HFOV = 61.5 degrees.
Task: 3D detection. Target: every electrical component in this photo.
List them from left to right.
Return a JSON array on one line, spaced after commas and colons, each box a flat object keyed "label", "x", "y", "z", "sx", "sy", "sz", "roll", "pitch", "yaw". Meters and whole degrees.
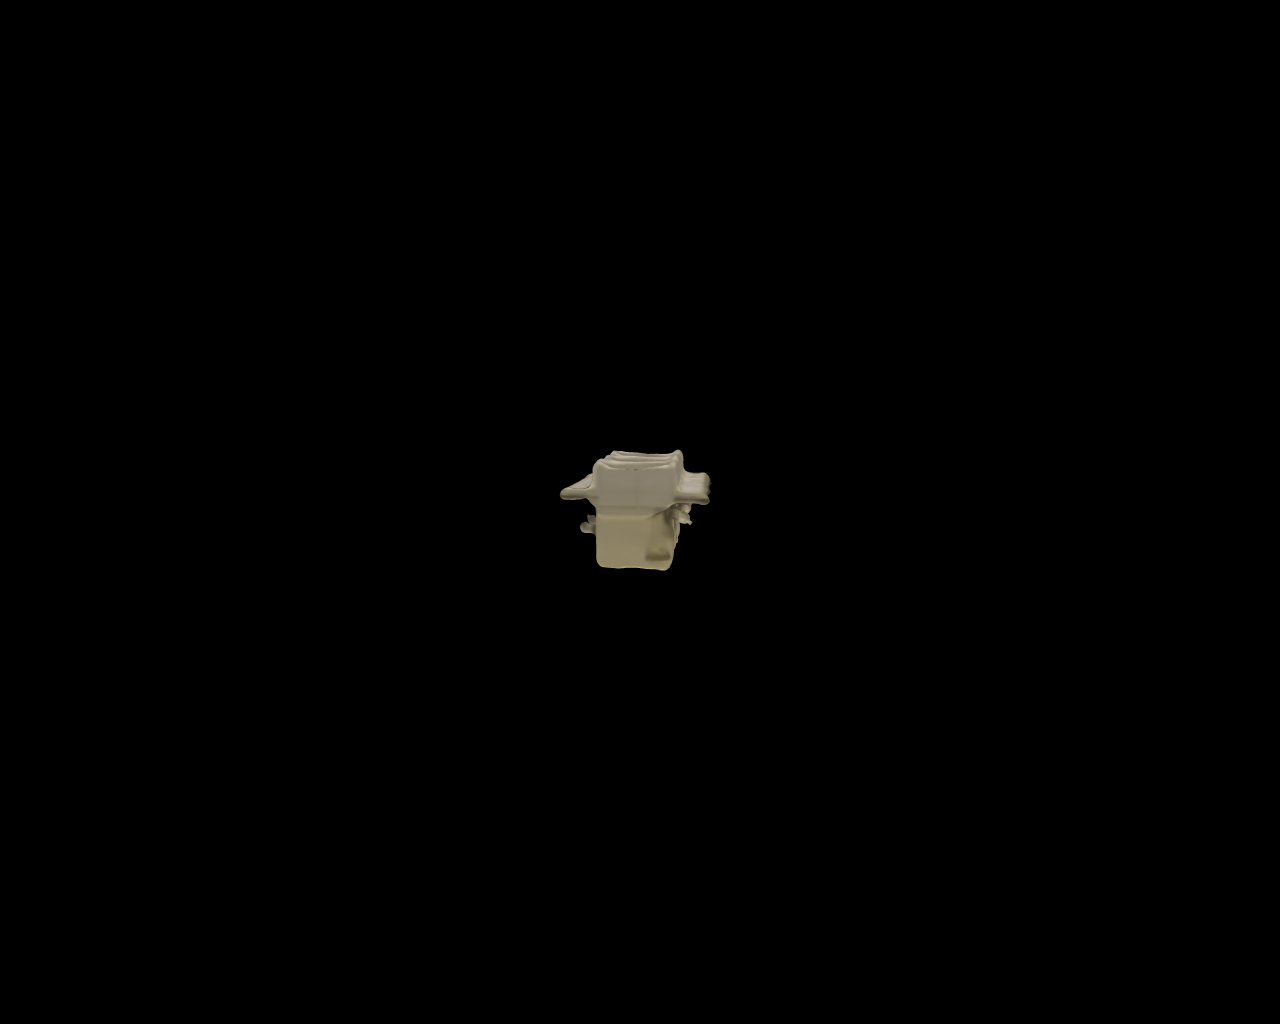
[{"label": "electrical component", "x": 0.001, "y": -0.003, "z": 0.650, "sx": 0.079, "sy": 0.063, "sz": 0.121, "roll": 0, "pitch": 7, "yaw": 4}]
